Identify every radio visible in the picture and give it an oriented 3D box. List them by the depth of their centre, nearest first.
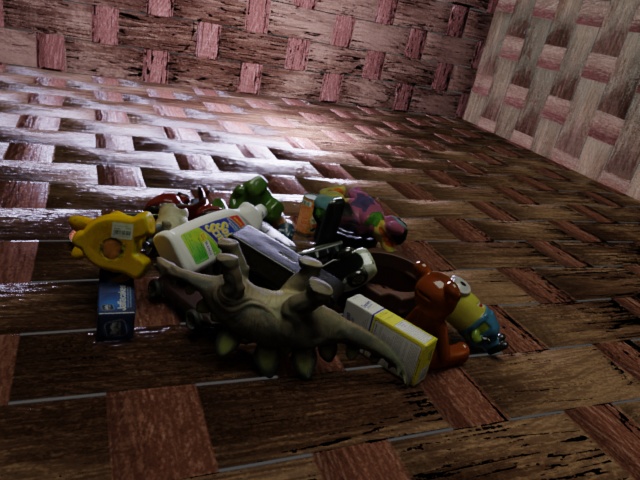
[{"bbox_3d":[-0.082,0.084,1.001,0.230,0.131,0.073,31,28,9],"label":"radio"}]

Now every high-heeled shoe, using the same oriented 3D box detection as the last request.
[{"bbox_3d":[-0.092,0.003,1.219,0.145,0.086,0.249,1,12,14],"label":"high-heeled shoe"}]

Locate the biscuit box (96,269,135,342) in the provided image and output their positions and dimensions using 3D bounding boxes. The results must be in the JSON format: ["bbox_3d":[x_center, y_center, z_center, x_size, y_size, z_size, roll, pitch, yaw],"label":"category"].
[{"bbox_3d":[-0.367,0.101,0.968,0.063,0.059,0.203,1,26,-22],"label":"biscuit box"}]

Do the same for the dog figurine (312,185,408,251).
[{"bbox_3d":[0.107,-0.042,1.308,0.191,0.108,0.219,-5,33,-37],"label":"dog figurine"}]

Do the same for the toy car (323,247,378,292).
[{"bbox_3d":[0.017,0.084,1.077,0.202,0.056,0.074,-29,54,5],"label":"toy car"}]

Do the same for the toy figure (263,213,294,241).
[{"bbox_3d":[-0.108,-0.042,1.391,0.064,0.057,0.155,18,13,-40],"label":"toy figure"}]

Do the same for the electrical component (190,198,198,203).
[{"bbox_3d":[-0.314,-0.061,1.358,0.075,0.047,0.119,2,25,-20],"label":"electrical component"}]

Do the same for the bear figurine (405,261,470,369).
[{"bbox_3d":[0.217,0.136,0.991,0.132,0.195,0.120,-9,28,-40],"label":"bear figurine"}]

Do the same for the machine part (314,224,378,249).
[{"bbox_3d":[0.073,-0.015,1.424,0.179,0.056,0.179,11,25,-5],"label":"machine part"}]

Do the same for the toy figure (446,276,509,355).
[{"bbox_3d":[0.294,0.152,1.071,0.180,0.089,0.082,51,-9,-3],"label":"toy figure"}]

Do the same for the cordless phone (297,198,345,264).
[{"bbox_3d":[-0.003,-0.004,1.210,0.146,0.184,0.089,-14,39,-44],"label":"cordless phone"}]

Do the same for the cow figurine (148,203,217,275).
[{"bbox_3d":[-0.272,0.004,1.131,0.195,0.085,0.127,49,47,7],"label":"cow figurine"}]

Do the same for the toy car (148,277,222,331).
[{"bbox_3d":[-0.240,0.117,1.000,0.089,0.053,0.202,-6,25,-46],"label":"toy car"}]

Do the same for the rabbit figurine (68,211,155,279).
[{"bbox_3d":[-0.382,0.003,1.004,0.162,0.121,0.173,-2,12,-5],"label":"rabbit figurine"}]

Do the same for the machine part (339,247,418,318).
[{"bbox_3d":[0.142,0.102,1.166,0.201,0.087,0.202,-11,34,-40],"label":"machine part"}]

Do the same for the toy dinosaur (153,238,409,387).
[{"bbox_3d":[-0.051,0.127,0.884,0.472,0.198,0.105,19,25,-3],"label":"toy dinosaur"}]

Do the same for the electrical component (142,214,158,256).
[{"bbox_3d":[-0.349,-0.012,1.188,0.045,0.102,0.078,30,4,34],"label":"electrical component"}]

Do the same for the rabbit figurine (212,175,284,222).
[{"bbox_3d":[-0.206,-0.071,1.334,0.159,0.121,0.170,12,51,46],"label":"rabbit figurine"}]

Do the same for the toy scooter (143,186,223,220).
[{"bbox_3d":[-0.317,-0.082,1.268,0.184,0.075,0.135,3,39,-8],"label":"toy scooter"}]

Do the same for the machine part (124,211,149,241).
[{"bbox_3d":[-0.433,-0.036,1.267,0.084,0.039,0.139,1,23,-41],"label":"machine part"}]
